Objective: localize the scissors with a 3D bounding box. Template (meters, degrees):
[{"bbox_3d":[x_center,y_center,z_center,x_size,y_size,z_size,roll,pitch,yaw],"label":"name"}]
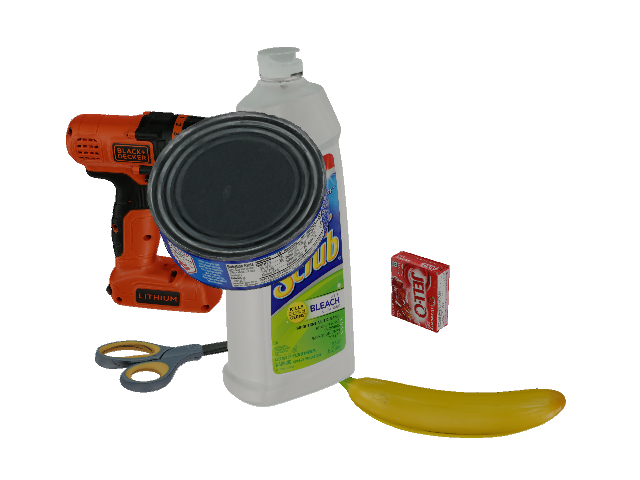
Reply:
[{"bbox_3d":[-0.141,0.132,1.160,0.201,0.016,0.096,1,26,-21],"label":"scissors"}]

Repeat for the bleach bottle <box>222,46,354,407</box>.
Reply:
[{"bbox_3d":[-0.029,-0.012,0.776,0.102,0.251,0.068,-15,22,-30],"label":"bleach bottle"}]

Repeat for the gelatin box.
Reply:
[{"bbox_3d":[0.127,0.065,1.366,0.073,0.089,0.030,19,33,36],"label":"gelatin box"}]

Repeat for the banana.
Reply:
[{"bbox_3d":[0.110,0.135,0.884,0.198,0.037,0.069,8,34,0],"label":"banana"}]

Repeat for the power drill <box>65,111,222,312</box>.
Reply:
[{"bbox_3d":[-0.131,-0.027,0.969,0.184,0.188,0.057,5,29,11],"label":"power drill"}]

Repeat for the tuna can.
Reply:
[{"bbox_3d":[-0.038,-0.019,0.517,0.086,0.086,0.034,0,-32,6],"label":"tuna can"}]
